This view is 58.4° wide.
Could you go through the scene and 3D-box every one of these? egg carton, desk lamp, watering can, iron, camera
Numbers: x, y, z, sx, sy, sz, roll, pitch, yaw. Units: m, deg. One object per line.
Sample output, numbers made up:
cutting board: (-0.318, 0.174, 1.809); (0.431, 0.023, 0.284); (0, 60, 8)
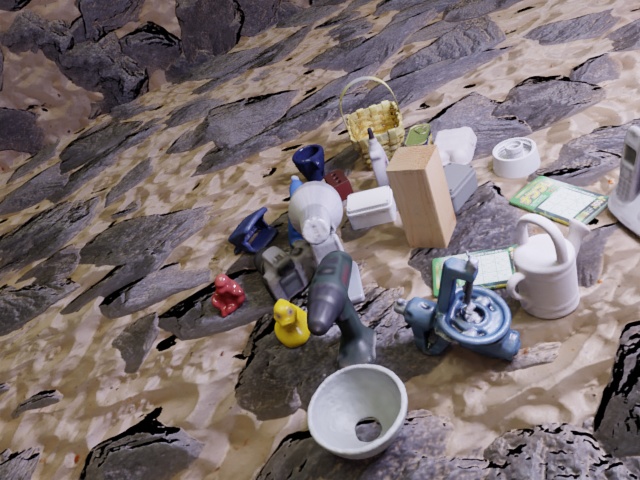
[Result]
egg carton: (0.339, -0.227, 1.451); (0.107, 0.069, 0.150); (-4, 39, 25)
desk lamp: (0.011, 0.004, 1.206); (0.118, 0.214, 0.203); (-19, 35, 6)
watering can: (0.386, 0.029, 0.979); (0.100, 0.194, 0.173); (12, 48, 40)
iron: (-0.044, -0.087, 1.420); (0.118, 0.142, 0.258); (-20, 35, 5)
camera: (-0.085, 0.049, 1.300); (0.143, 0.101, 0.136); (-37, 37, -18)

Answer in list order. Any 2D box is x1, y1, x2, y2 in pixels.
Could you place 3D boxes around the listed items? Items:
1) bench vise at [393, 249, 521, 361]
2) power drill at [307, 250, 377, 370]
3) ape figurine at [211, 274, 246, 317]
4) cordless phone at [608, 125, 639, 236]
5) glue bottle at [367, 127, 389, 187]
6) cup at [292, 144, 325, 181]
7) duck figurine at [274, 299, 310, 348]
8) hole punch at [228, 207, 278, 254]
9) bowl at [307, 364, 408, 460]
bench vise: (0.211, 0.114, 0.943); (0.207, 0.220, 0.121); (-8, 38, 20)
power drill: (0.037, 0.137, 1.022); (0.075, 0.209, 0.229); (-12, 37, 16)
ape figurine: (-0.211, 0.116, 1.291); (0.077, 0.092, 0.076); (-7, 38, 22)
cordless phone: (0.596, -0.106, 1.046); (0.094, 0.185, 0.147); (-23, 35, 0)
glue bottle: (0.146, -0.206, 1.441); (0.037, 0.173, 0.078); (-11, 37, 17)
cup: (-0.016, -0.202, 1.595); (0.092, 0.095, 0.117); (-31, 36, -11)
duck figurine: (-0.066, 0.156, 1.162); (0.077, 0.086, 0.104); (-22, 35, 2)
hole punch: (-0.180, -0.026, 1.461); (0.100, 0.091, 0.109); (5, 44, 34)
bowl: (0.067, 0.288, 0.924); (0.167, 0.075, 0.167); (-15, 36, 12)
